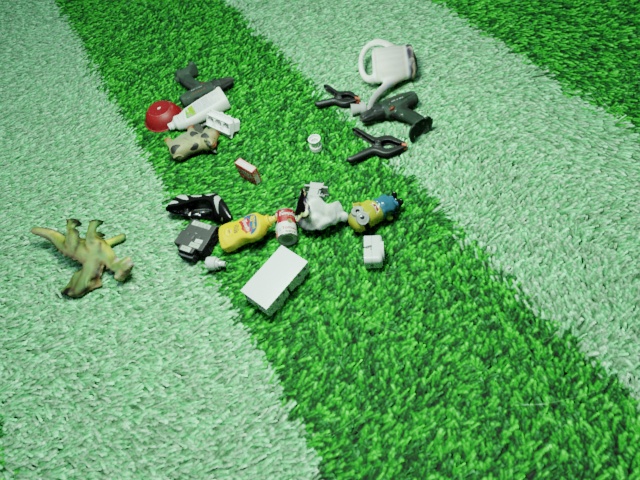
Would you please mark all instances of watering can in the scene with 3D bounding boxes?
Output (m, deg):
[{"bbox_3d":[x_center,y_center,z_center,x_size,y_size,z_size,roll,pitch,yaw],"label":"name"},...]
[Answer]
[{"bbox_3d":[0.263,-0.638,1.970,0.224,0.355,0.102,-5,-26,7],"label":"watering can"}]

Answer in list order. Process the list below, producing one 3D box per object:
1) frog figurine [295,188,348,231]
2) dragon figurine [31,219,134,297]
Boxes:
[{"bbox_3d":[0.005,-0.083,1.641,0.159,0.121,0.140,16,24,-25],"label":"frog figurine"},{"bbox_3d":[-0.781,0.064,1.670,0.410,0.248,0.120,-1,-27,11],"label":"dragon figurine"}]
